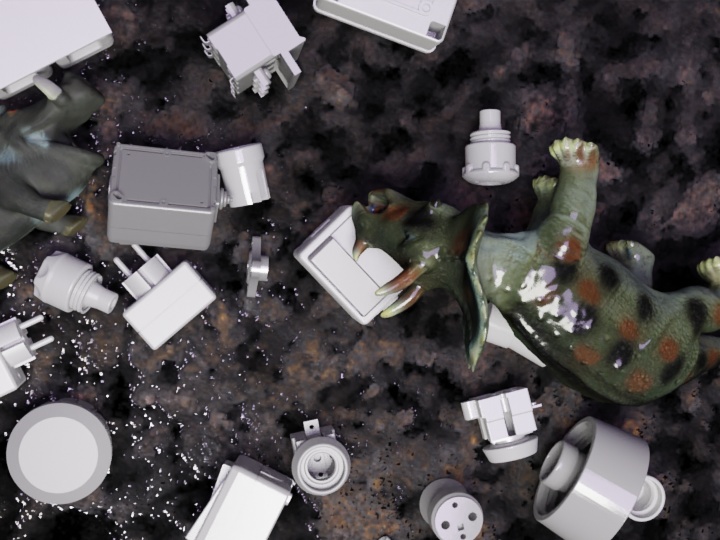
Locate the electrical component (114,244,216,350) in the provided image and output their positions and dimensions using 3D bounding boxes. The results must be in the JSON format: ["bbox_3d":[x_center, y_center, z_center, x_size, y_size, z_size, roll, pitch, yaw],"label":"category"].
[{"bbox_3d":[-0.166,0.013,0.869,0.066,0.047,0.076,-41,98,-4],"label":"electrical component"}]

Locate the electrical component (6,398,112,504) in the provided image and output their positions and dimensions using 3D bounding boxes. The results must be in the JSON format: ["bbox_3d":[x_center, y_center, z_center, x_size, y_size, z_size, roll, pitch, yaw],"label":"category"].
[{"bbox_3d":[-0.239,0.143,0.864,0.080,0.051,0.080,0,93,-8],"label":"electrical component"}]

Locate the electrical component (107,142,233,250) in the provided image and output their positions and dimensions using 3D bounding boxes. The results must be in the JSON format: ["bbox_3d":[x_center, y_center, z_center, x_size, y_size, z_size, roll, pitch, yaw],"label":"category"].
[{"bbox_3d":[-0.150,-0.055,0.855,0.096,0.061,0.061,5,54,-12],"label":"electrical component"}]

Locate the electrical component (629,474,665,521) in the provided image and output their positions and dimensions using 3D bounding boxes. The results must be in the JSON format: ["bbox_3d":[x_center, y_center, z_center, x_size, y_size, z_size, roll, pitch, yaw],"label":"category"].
[{"bbox_3d":[0.238,0.194,0.939,0.040,0.046,0.040,0,93,-8],"label":"electrical component"}]

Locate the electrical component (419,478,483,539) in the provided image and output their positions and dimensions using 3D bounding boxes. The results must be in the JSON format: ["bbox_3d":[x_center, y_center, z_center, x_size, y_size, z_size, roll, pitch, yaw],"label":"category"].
[{"bbox_3d":[0.077,0.205,0.911,0.045,0.055,0.045,0,93,-8],"label":"electrical component"}]

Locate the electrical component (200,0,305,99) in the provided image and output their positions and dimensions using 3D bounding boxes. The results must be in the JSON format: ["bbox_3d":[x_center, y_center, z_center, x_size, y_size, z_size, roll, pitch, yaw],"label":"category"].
[{"bbox_3d":[-0.084,-0.172,0.834,0.063,0.121,0.078,-33,97,-3],"label":"electrical component"}]

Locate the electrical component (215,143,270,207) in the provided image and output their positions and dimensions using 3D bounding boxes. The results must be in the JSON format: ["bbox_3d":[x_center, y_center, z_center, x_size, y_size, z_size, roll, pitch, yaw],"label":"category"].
[{"bbox_3d":[-0.095,-0.078,0.880,0.040,0.040,0.046,-14,100,-7],"label":"electrical component"}]

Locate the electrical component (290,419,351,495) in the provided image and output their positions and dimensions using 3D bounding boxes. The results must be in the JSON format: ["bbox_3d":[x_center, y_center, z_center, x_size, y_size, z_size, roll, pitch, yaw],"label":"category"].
[{"bbox_3d":[-0.034,0.159,0.892,0.048,0.055,0.066,-11,95,-8],"label":"electrical component"}]

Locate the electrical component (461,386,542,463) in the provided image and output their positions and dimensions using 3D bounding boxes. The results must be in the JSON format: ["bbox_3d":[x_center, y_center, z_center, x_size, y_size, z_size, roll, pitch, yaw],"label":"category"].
[{"bbox_3d":[0.125,0.132,0.920,0.066,0.048,0.055,-14,88,-7],"label":"electrical component"}]

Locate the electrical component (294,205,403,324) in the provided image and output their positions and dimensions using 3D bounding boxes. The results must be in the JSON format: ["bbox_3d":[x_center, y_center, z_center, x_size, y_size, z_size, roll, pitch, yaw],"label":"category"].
[{"bbox_3d":[0.000,0.000,0.886,0.062,0.061,0.096,-44,98,-4],"label":"electrical component"}]

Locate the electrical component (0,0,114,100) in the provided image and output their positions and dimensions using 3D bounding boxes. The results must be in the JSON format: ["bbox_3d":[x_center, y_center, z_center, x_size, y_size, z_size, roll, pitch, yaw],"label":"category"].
[{"bbox_3d":[-0.283,-0.239,0.832,0.105,0.060,0.186,-29,97,-6],"label":"electrical component"}]

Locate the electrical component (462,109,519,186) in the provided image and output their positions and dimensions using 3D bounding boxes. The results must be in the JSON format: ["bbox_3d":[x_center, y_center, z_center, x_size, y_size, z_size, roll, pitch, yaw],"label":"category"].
[{"bbox_3d":[0.110,-0.103,0.906,0.048,0.048,0.062,0,87,-8],"label":"electrical component"}]

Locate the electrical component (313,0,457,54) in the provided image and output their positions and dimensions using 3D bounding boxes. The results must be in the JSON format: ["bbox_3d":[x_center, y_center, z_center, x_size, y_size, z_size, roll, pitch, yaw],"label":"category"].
[{"bbox_3d":[0.030,-0.248,0.880,0.109,0.056,0.108,19,90,-9],"label":"electrical component"}]

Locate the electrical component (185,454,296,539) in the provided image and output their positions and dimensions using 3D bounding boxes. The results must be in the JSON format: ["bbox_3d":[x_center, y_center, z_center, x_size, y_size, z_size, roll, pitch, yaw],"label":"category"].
[{"bbox_3d":[-0.102,0.206,0.880,0.061,0.061,0.096,27,89,0],"label":"electrical component"}]

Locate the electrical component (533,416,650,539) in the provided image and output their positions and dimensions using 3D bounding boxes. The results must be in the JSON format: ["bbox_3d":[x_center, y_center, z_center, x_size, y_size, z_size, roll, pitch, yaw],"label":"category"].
[{"bbox_3d":[0.186,0.174,0.902,0.060,0.108,0.108,29,89,-3],"label":"electrical component"}]

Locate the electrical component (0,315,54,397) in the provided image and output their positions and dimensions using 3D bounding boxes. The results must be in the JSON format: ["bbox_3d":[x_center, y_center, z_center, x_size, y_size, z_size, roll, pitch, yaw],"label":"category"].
[{"bbox_3d":[-0.283,0.062,0.855,0.077,0.047,0.065,-25,96,-6],"label":"electrical component"}]

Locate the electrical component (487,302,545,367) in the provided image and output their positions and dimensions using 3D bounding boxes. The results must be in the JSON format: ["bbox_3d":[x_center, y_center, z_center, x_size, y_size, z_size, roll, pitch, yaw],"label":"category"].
[{"bbox_3d":[0.134,0.052,0.920,0.065,0.044,0.044,20,90,-4],"label":"electrical component"}]

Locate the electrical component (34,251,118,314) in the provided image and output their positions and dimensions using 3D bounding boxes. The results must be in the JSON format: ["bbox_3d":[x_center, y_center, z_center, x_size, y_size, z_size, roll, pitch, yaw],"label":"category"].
[{"bbox_3d":[-0.225,0.014,0.859,0.062,0.043,0.043,24,89,3],"label":"electrical component"}]
